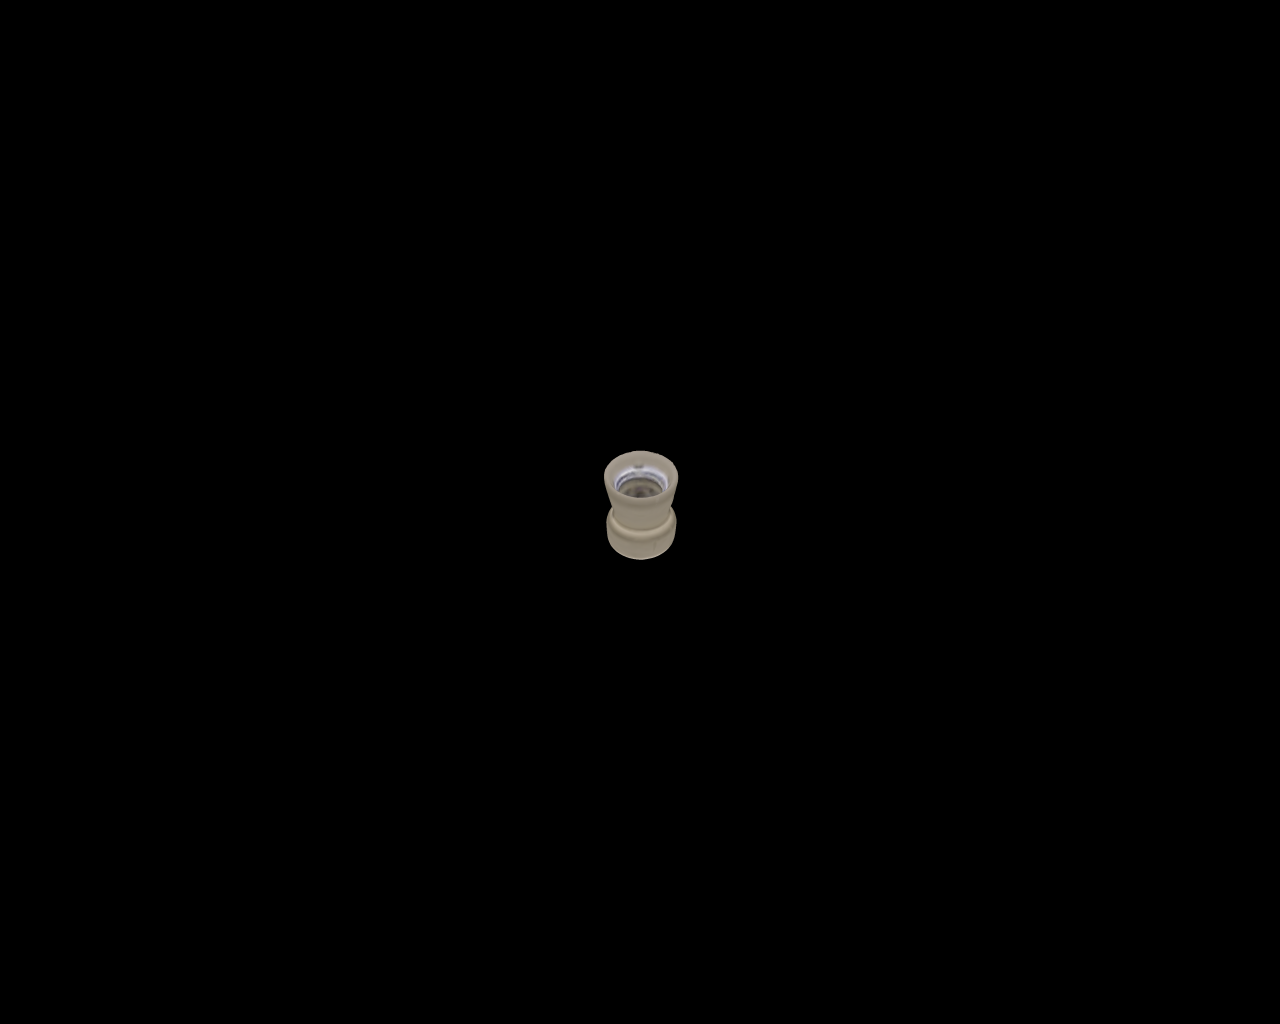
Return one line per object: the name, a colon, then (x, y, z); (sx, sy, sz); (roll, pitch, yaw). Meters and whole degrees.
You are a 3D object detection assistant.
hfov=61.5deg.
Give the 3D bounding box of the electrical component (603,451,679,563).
electrical component: (0.001, -0.003, 0.650); (0.045, 0.055, 0.045); (0, 43, 0)
